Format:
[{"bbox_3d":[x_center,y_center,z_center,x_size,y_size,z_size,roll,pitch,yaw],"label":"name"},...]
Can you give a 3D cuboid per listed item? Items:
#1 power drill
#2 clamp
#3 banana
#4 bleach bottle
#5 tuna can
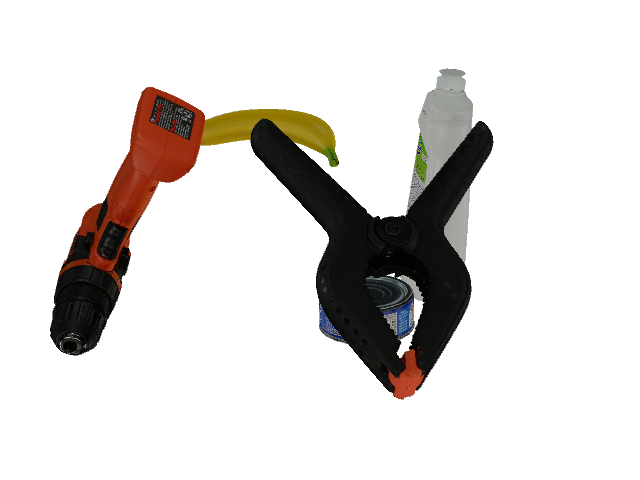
[{"bbox_3d":[-0.162,-0.018,0.870,0.057,0.188,0.184,25,31,-18],"label":"power drill"},{"bbox_3d":[0.032,-0.001,0.670,0.164,0.210,0.036,5,-37,-2],"label":"clamp"},{"bbox_3d":[-0.063,-0.130,1.273,0.198,0.037,0.069,8,39,18],"label":"banana"},{"bbox_3d":[0.135,-0.064,1.192,0.068,0.251,0.102,-1,24,-12],"label":"bleach bottle"},{"bbox_3d":[0.041,0.060,0.949,0.086,0.034,0.086,-2,20,0],"label":"tuna can"}]
